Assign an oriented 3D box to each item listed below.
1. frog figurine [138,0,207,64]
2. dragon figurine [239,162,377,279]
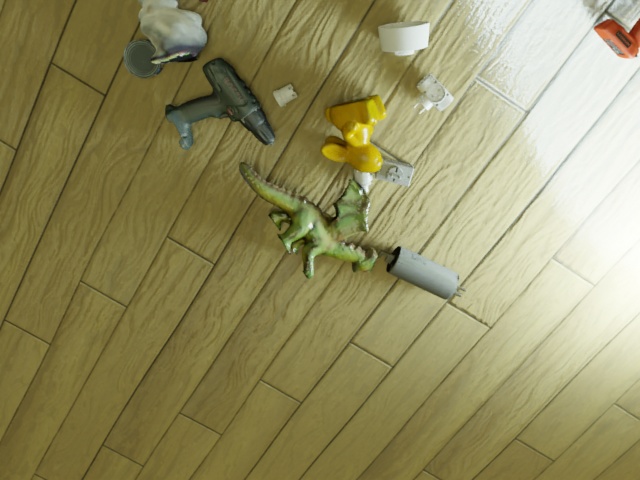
[{"bbox_3d":[-0.323,-0.472,1.119,0.138,0.123,0.158,-18,102,-24],"label":"frog figurine"},{"bbox_3d":[0.004,-0.063,1.253,0.242,0.124,0.405,-30,108,7],"label":"dragon figurine"}]
